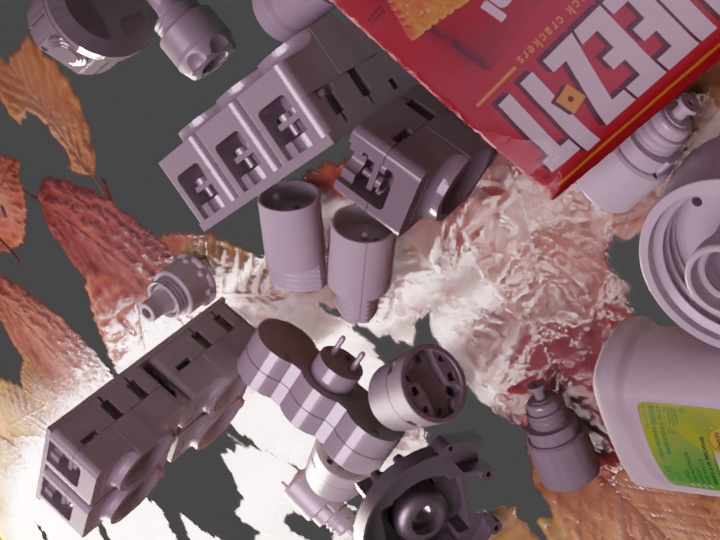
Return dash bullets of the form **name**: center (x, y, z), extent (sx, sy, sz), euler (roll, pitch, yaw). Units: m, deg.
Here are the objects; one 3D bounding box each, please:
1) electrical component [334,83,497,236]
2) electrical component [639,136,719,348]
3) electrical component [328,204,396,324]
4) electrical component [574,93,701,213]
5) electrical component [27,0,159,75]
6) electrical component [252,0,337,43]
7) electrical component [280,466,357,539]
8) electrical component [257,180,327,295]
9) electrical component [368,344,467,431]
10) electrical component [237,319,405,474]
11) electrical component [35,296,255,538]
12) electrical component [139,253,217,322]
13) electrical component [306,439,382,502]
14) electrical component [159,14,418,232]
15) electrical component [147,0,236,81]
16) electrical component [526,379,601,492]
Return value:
- **electrical component**: center (0.038, -0.065, 0.610), extent (0.056, 0.089, 0.050), euler (37, 138, 15)
- **electrical component**: center (0.192, -0.008, 0.535), extent (0.108, 0.060, 0.108), euler (23, 133, 28)
- **electrical component**: center (0.000, 0.000, 0.729), extent (0.043, 0.043, 0.081), euler (28, 135, 24)
- **electrical component**: center (0.145, -0.062, 0.554), extent (0.040, 0.040, 0.078), euler (46, 139, 5)
- **electrical component**: center (-0.183, -0.177, 0.735), extent (0.051, 0.080, 0.080), euler (-18, 107, 53)
- **electrical component**: center (-0.035, -0.163, 0.642), extent (0.046, 0.040, 0.040), euler (-23, 103, 43)
- **electrical component**: center (-0.030, 0.196, 0.905), extent (0.078, 0.040, 0.040), euler (45, 139, 6)
- **electrical component**: center (-0.046, -0.018, 0.757), extent (0.043, 0.043, 0.081), euler (20, 131, 31)
- **electrical component**: center (0.038, 0.084, 0.750), extent (0.055, 0.055, 0.047), euler (54, 143, -5)
- **electrical component**: center (-0.022, 0.082, 0.805), extent (0.138, 0.052, 0.073), euler (39, 117, 13)
- **electrical component**: center (-0.160, 0.117, 0.850), extent (0.060, 0.186, 0.105), euler (39, 138, 13)
- **electrical component**: center (-0.150, 0.019, 0.863), extent (0.048, 0.062, 0.048), euler (23, 133, 28)
- **electrical component**: center (-0.014, 0.150, 0.846), extent (0.055, 0.055, 0.047), euler (40, 142, 11)
- **electrical component**: center (-0.049, -0.093, 0.667), extent (0.150, 0.089, 0.061), euler (-27, 100, 49)
- **electrical component**: center (-0.115, -0.161, 0.712), extent (0.062, 0.043, 0.043), euler (51, 140, 1)
- **electrical component**: center (0.127, 0.107, 0.696), extent (0.040, 0.040, 0.078), euler (-5, 116, 44)
